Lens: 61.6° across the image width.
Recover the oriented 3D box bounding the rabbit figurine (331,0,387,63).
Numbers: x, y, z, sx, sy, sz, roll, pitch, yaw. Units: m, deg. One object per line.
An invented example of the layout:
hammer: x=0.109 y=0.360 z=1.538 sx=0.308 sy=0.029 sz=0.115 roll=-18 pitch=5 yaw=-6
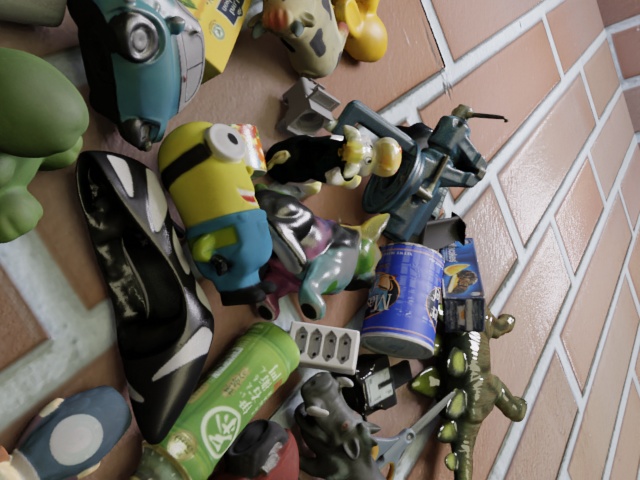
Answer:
rabbit figurine: x=0.061 y=-0.349 z=0.797 sx=0.162 sy=0.122 sz=0.173 roll=-33 pitch=125 yaw=-42

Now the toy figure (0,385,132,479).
toy figure: x=-0.225 y=0.174 z=0.421 sx=0.064 sy=0.057 sz=0.154 roll=41 pitch=44 yaw=16

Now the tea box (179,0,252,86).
tea box: x=-0.137 y=-0.265 z=0.595 sx=0.098 sy=0.068 sz=0.169 roll=33 pitch=58 yaw=-37

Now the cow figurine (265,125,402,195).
cow figurine: x=0.009 y=-0.100 z=0.644 sx=0.098 sy=0.167 sz=0.068 roll=7 pitch=82 yaw=-48

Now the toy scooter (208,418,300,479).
toy scooter: x=-0.075 y=0.283 z=0.542 sx=0.184 sy=0.075 sz=0.135 roll=-40 pitch=110 yaw=-40

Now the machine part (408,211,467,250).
machine part: x=0.177 y=-0.011 z=0.856 sx=0.139 sy=0.039 sz=0.084 roll=-8 pitch=110 yaw=-31

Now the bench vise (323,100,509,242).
bench vise: x=0.113 y=-0.123 z=0.751 sx=0.240 sy=0.129 sz=0.223 roll=31 pitch=102 yaw=-19

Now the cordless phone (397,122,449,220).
cordless phone: x=0.151 y=-0.081 z=0.867 sx=0.146 sy=0.089 sz=0.184 roll=24 pitch=84 yaw=-42

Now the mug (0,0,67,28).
mug: x=-0.266 y=-0.219 z=0.428 sx=0.107 sy=0.110 sz=0.080 roll=-12 pitch=99 yaw=-35

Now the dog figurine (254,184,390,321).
dog figurine: x=-0.001 y=-0.002 z=0.662 sx=0.219 sy=0.109 sz=0.191 roll=-39 pitch=107 yaw=-49

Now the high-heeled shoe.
high-heeled shoe: x=-0.167 y=0.042 z=0.473 sx=0.145 sy=0.086 sz=0.249 roll=47 pitch=31 yaw=-54

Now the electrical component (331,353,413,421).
electrical component: x=0.074 y=0.194 z=0.739 sx=0.119 sy=0.048 sz=0.074 roll=-16 pitch=94 yaw=-48

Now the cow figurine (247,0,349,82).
cow figurine: x=-0.025 y=-0.270 z=0.667 sx=0.194 sy=0.086 sz=0.127 roll=51 pitch=47 yaw=-67

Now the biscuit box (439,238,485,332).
biscuit box: x=0.221 y=0.064 z=0.848 sx=0.203 sy=0.059 sz=0.062 roll=-70 pitch=154 yaw=-63

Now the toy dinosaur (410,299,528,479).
toy dinosaur: x=0.234 y=0.231 z=0.868 sx=0.198 sy=0.105 sz=0.471 roll=26 pitch=55 yaw=-33

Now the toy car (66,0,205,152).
toy car: x=-0.155 y=-0.167 z=0.488 sx=0.103 sy=0.109 sz=0.161 roll=-27 pitch=139 yaw=-32

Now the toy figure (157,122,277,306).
toy figure: x=-0.097 y=-0.026 z=0.513 sx=0.089 sy=0.082 sz=0.180 roll=-13 pitch=90 yaw=-10

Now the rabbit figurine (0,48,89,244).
rabbit figurine: x=-0.232 y=-0.094 z=0.383 sx=0.159 sy=0.170 sz=0.121 roll=48 pitch=50 yaw=-30

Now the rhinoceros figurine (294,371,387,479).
rhinoceros figurine: x=0.024 y=0.245 z=0.628 sx=0.073 sy=0.112 sz=0.190 roll=-31 pitch=100 yaw=-42
